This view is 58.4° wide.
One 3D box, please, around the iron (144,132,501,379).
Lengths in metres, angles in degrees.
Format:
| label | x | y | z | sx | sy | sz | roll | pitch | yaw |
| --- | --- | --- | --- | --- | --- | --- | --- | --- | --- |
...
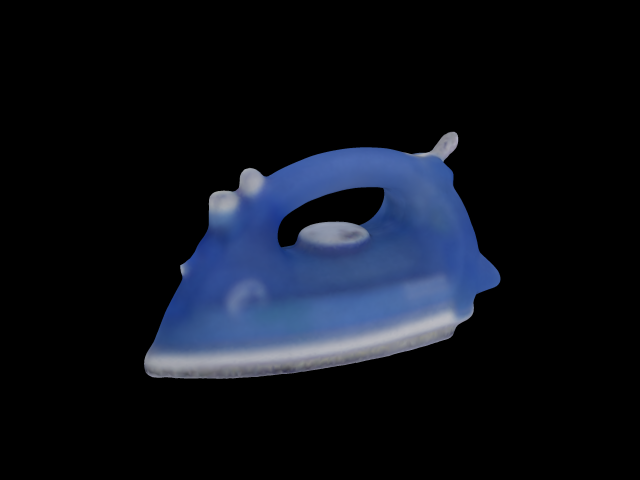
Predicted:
| label | x | y | z | sx | sy | sz | roll | pitch | yaw |
| --- | --- | --- | --- | --- | --- | --- | --- | --- | --- |
| iron | 0.004 | 0.001 | 0.400 | 0.259 | 0.141 | 0.118 | -9 | 19 | -29 |
